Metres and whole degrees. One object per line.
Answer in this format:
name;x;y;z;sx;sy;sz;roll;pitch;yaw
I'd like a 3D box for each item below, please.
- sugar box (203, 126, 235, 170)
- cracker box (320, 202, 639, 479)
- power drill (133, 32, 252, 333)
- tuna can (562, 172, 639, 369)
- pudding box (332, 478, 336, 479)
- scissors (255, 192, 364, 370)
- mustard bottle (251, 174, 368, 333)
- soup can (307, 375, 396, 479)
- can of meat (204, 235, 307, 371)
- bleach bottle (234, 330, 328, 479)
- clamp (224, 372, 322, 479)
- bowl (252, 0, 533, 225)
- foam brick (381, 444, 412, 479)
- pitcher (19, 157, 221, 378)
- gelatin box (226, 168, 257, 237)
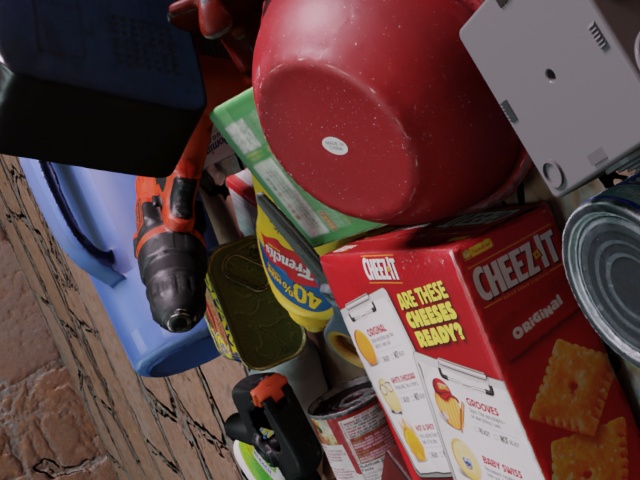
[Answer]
sugar box;-0.120;-0.152;0.862;0.093;0.048;0.176;39;151;46
cracker box;0.098;0.091;0.600;0.164;0.072;0.213;-5;109;67
power drill;-0.095;-0.051;0.769;0.184;0.057;0.188;-109;33;-50
tuna can;0.144;0.015;0.455;0.086;0.033;0.086;50;155;33
pudding box;0.056;0.239;0.915;0.090;0.039;0.114;61;161;2
scissors;0.004;0.038;0.706;0.201;0.016;0.096;43;153;-24
mustard bottle;-0.005;0.001;0.751;0.096;0.058;0.192;35;148;28
soup can;0.041;0.163;0.820;0.102;0.068;0.069;66;159;-8
can of meat;-0.061;0.050;0.852;0.102;0.057;0.084;69;161;-5
bleach bottle;-0.036;0.155;1.002;0.103;0.068;0.251;51;153;32
clamp;-0.040;0.163;0.887;0.165;0.036;0.210;39;156;33
bowl;0.022;-0.062;0.518;0.162;0.055;0.162;27;143;22
foam brick;0.087;0.176;0.751;0.078;0.053;0.051;52;156;31
pitcher;-0.164;-0.004;0.953;0.243;0.149;0.145;65;163;16
gelatin box;-0.037;-0.007;0.858;0.073;0.030;0.089;37;148;47
